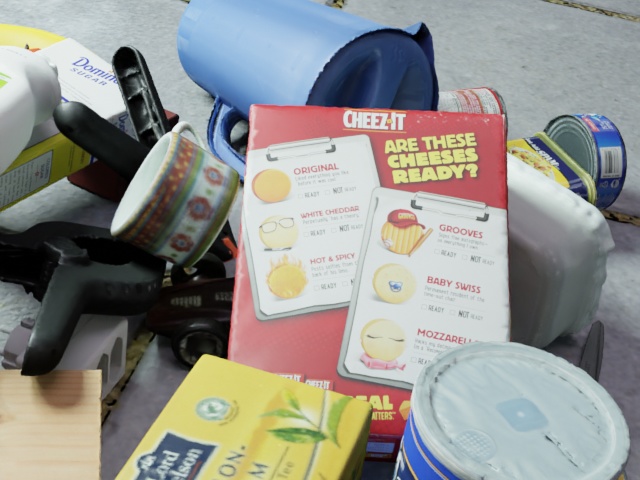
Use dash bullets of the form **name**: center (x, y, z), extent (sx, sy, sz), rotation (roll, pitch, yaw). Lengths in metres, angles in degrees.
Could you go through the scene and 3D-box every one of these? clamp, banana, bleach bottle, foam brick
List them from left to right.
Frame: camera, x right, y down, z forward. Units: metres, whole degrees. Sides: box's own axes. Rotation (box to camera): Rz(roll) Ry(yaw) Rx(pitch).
- **bleach bottle**: center (-0.215, -0.069, 0.630), extent (0.102, 0.068, 0.250), rotation (19, 25, 6)
- **banana**: center (-0.296, -0.170, 0.976), extent (0.197, 0.037, 0.069), rotation (-4, 55, -17)
- **clamp**: center (-0.151, 0.024, 0.626), extent (0.165, 0.036, 0.209), rotation (31, 18, 30)
- **foam brick**: center (-0.157, -0.075, 0.855), extent (0.051, 0.053, 0.078), rotation (25, 38, 20)
- **clamp**: center (-0.117, -0.047, 0.739), extent (0.039, 0.171, 0.120), rotation (-25, 12, 31)

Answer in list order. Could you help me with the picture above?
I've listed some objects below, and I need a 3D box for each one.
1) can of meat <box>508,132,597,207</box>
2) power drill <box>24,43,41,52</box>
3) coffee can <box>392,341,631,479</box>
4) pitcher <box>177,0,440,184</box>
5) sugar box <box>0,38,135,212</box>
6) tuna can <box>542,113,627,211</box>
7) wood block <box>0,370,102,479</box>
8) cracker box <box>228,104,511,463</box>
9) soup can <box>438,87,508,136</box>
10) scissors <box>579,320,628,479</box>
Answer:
- **can of meat**: center (0.164, -0.042, 0.885), extent (0.083, 0.057, 0.102), rotation (-10, 38, -19)
- **power drill**: center (-0.310, -0.106, 0.857), extent (0.187, 0.057, 0.184), rotation (-3, 37, -19)
- **coffee can**: center (0.083, 0.136, 0.533), extent (0.102, 0.140, 0.103), rotation (7, 34, -5)
- **pitcher**: center (-0.030, -0.137, 0.910), extent (0.149, 0.145, 0.243), rotation (-12, 30, -33)
- **sugar box**: center (-0.211, -0.081, 0.761), extent (0.093, 0.048, 0.175), rotation (35, 40, 18)
- **tuna can**: center (0.222, -0.065, 0.910), extent (0.033, 0.086, 0.086), rotation (-4, 37, -23)
- **wood block**: center (-0.213, 0.124, 0.522), extent (0.206, 0.090, 0.091), rotation (2, 34, -12)
- **cracker box**: center (0.032, 0.026, 0.654), extent (0.164, 0.072, 0.213), rotation (3, 64, 1)
- **soup can**: center (0.106, -0.100, 0.946), extent (0.102, 0.068, 0.068), rotation (-5, 37, -20)
- **scissors**: center (0.153, 0.109, 0.702), extent (0.096, 0.016, 0.201), rotation (10, 34, -1)
